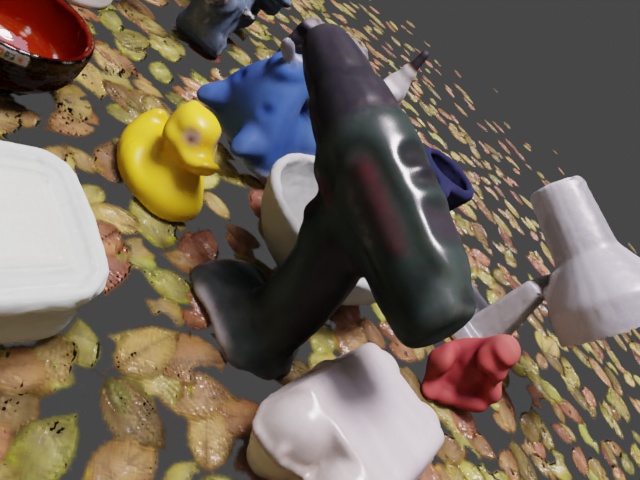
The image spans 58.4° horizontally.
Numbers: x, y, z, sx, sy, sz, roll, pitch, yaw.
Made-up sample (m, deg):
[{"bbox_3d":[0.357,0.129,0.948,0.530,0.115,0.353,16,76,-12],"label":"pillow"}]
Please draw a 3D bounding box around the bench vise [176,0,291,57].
[{"bbox_3d":[-0.075,-0.339,0.723,0.122,0.219,0.207,29,33,-25],"label":"bench vise"}]

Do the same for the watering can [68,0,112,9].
[{"bbox_3d":[-0.216,-0.347,0.587,0.173,0.193,0.100,-2,53,-52],"label":"watering can"}]

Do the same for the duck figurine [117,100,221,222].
[{"bbox_3d":[-0.118,-0.079,0.480,0.078,0.086,0.104,2,50,-49],"label":"duck figurine"}]

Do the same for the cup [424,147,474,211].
[{"bbox_3d":[0.140,-0.056,0.757,0.092,0.094,0.118,40,30,-8],"label":"cup"}]

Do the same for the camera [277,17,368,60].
[{"bbox_3d":[-0.001,-0.266,0.840,0.143,0.100,0.137,52,31,13],"label":"camera"}]

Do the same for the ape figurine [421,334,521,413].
[{"bbox_3d":[0.151,0.122,0.552,0.078,0.092,0.076,49,30,8],"label":"ape figurine"}]

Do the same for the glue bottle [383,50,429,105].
[{"bbox_3d":[0.085,-0.188,0.777,0.037,0.173,0.078,48,30,6],"label":"glue bottle"}]

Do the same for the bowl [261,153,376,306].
[{"bbox_3d":[0.005,0.002,0.541,0.168,0.074,0.167,31,32,-22],"label":"bowl"}]

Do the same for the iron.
[{"bbox_3d":[-0.001,-0.143,0.648,0.259,0.141,0.118,-3,54,-52],"label":"iron"}]

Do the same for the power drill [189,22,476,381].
[{"bbox_3d":[-0.003,-0.007,0.409,0.076,0.208,0.229,-1,52,-51],"label":"power drill"}]

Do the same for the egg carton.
[{"bbox_3d":[0.021,0.136,0.399,0.107,0.069,0.151,52,31,14],"label":"egg carton"}]

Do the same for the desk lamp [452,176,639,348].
[{"bbox_3d":[0.240,0.046,0.632,0.118,0.213,0.203,-5,56,-53],"label":"desk lamp"}]
